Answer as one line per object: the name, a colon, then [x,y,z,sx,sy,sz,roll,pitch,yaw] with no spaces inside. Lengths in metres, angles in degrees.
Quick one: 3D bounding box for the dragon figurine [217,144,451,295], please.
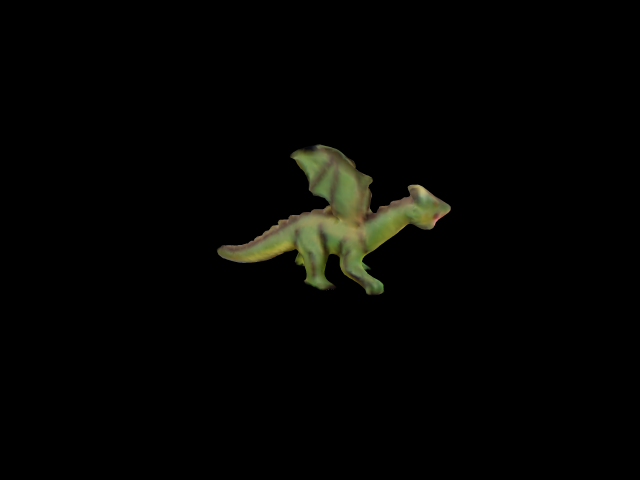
dragon figurine: [0.003,-0.043,0.850,0.410,0.238,0.124,7,25,14]
